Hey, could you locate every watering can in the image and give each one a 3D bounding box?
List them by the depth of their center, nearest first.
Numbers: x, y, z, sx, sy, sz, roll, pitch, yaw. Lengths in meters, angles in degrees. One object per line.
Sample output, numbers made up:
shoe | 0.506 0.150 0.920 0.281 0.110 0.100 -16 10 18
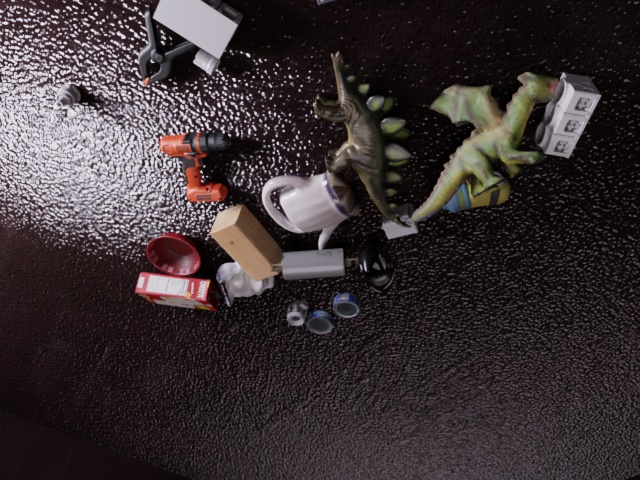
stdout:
watering can | 0.004 -0.067 1.334 0.223 0.106 0.342 -20 139 24

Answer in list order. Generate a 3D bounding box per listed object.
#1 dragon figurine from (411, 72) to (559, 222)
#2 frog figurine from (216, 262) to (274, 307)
dragon figurine | 0.330 -0.221 1.127 0.406 0.123 0.243 -27 87 25
frog figurine | -0.223 0.113 1.538 0.160 0.124 0.134 -24 123 -18
